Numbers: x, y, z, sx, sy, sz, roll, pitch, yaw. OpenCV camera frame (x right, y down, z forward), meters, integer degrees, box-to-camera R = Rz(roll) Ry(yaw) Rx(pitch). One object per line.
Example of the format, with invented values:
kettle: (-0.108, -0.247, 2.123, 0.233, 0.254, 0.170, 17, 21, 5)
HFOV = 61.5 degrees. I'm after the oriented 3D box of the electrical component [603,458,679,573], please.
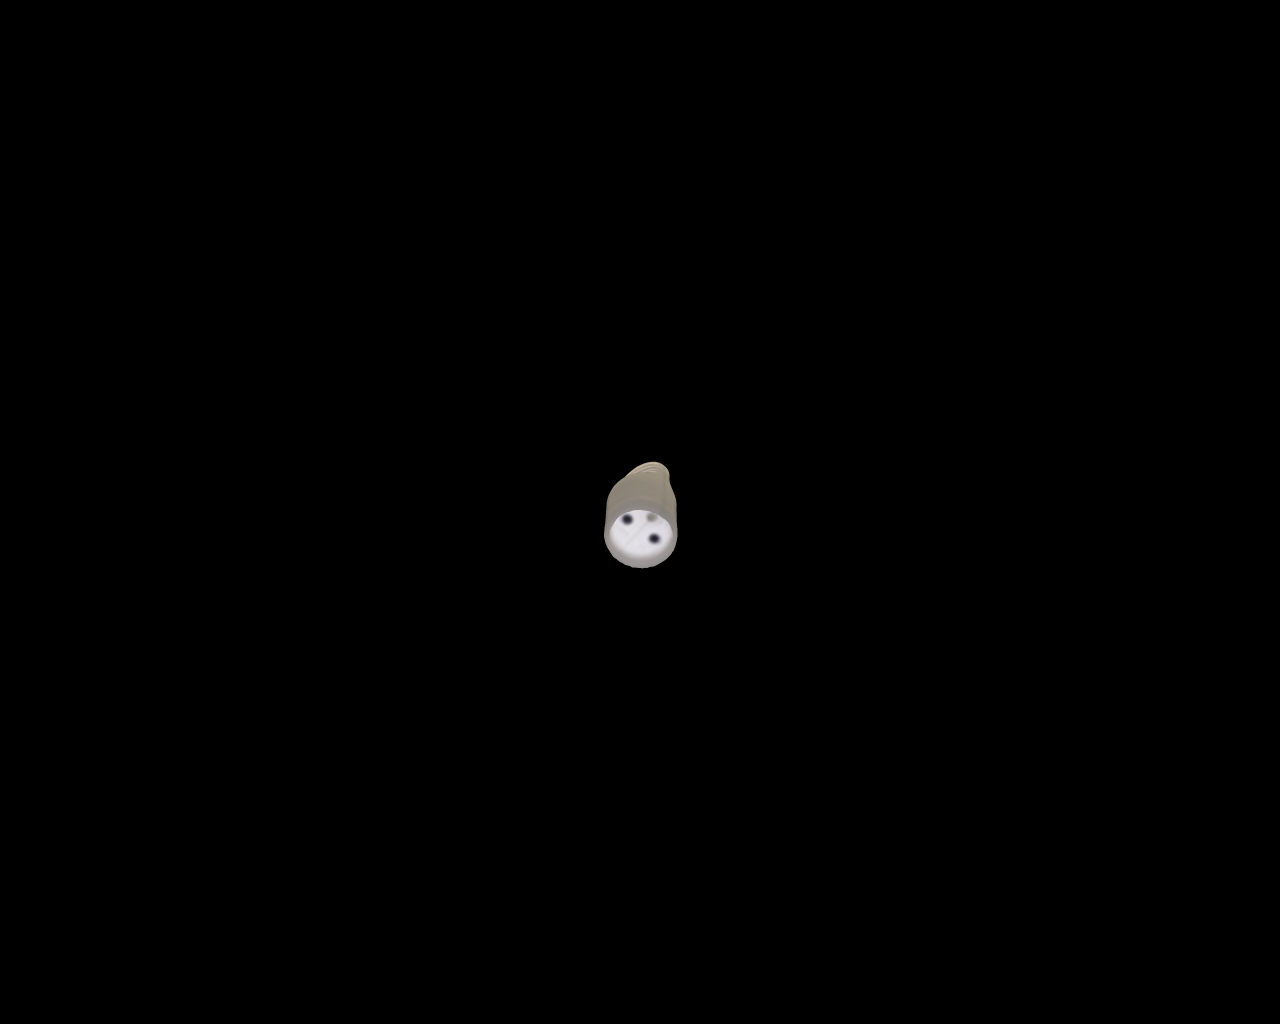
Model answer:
electrical component: (0.001, -0.003, 0.650, 0.043, 0.043, 0.081, 0, 28, 0)
